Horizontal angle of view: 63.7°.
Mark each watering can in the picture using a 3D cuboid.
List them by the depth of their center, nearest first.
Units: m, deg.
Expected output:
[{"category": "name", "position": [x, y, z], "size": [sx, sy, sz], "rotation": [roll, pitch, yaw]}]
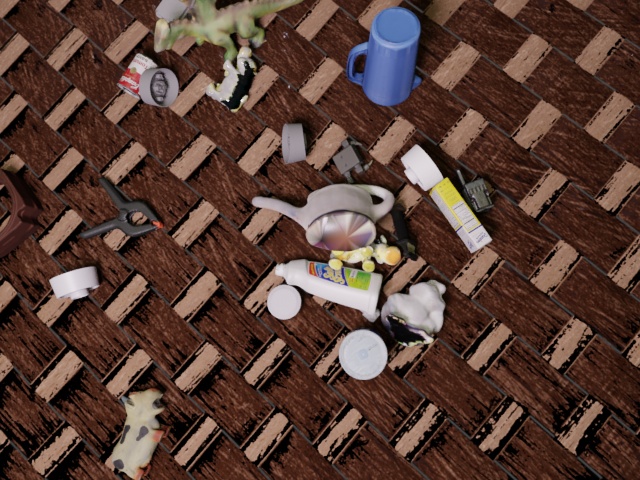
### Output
[{"category": "watering can", "position": [0.004, -0.060, 1.200], "size": [0.347, 0.229, 0.102], "rotation": [-6, 122, 4]}]

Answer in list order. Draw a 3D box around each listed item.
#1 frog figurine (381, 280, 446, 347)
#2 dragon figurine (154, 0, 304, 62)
[{"category": "frog figurine", "position": [0.220, 0.160, 1.192], "size": [0.138, 0.119, 0.163], "rotation": [19, 48, 17]}, {"category": "dragon figurine", "position": [-0.234, -0.580, 1.290], "size": [0.410, 0.240, 0.123], "rotation": [-33, 75, 2]}]
